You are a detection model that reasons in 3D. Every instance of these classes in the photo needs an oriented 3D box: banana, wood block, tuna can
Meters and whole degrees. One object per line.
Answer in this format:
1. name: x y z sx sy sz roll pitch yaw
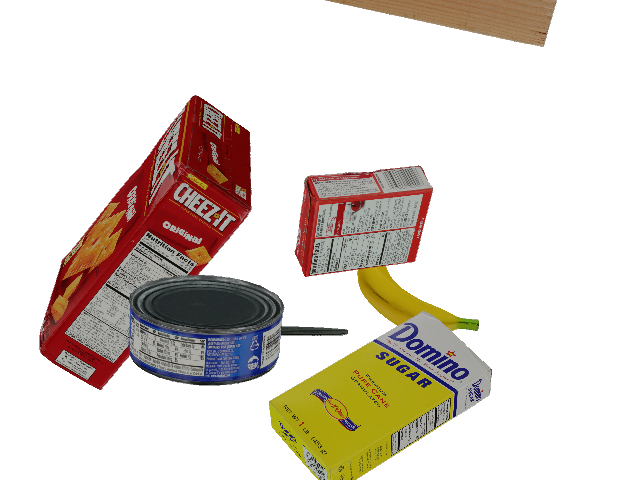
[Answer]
1. banana: 0.086 0.063 1.175 0.069 0.037 0.198 4 20 -36
2. wood block: 0.079 -0.224 0.790 0.206 0.090 0.091 14 -28 7
3. tuna can: -0.064 0.049 0.595 0.086 0.034 0.086 5 17 -2

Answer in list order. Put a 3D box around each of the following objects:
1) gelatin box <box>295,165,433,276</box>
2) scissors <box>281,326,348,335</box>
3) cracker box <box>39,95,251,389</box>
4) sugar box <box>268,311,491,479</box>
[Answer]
1. gelatin box: 0.029 -0.014 0.761 0.089 0.073 0.030 -7 45 -15
2. scissors: -0.078 0.098 1.089 0.202 0.016 0.096 6 18 9
3. cracker box: -0.149 -0.003 0.914 0.072 0.214 0.164 34 20 -20
4. sugar box: 0.053 0.137 0.929 0.176 0.048 0.093 -30 50 -21
